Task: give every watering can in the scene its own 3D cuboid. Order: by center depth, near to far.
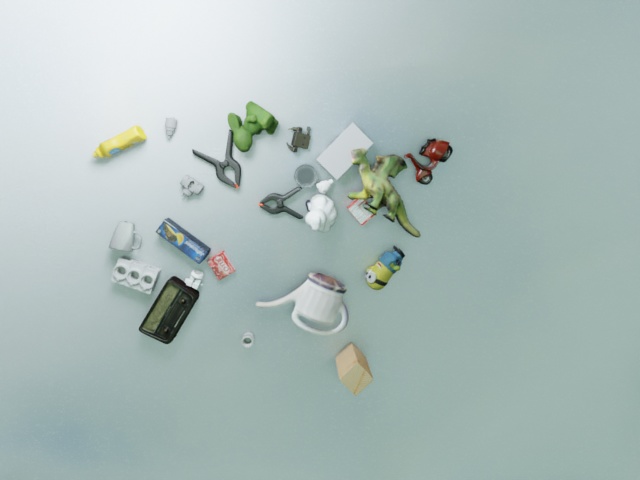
[{"bbox_3d":[-0.045,0.223,1.915,0.347,0.104,0.223,22,94,-5],"label":"watering can"}]

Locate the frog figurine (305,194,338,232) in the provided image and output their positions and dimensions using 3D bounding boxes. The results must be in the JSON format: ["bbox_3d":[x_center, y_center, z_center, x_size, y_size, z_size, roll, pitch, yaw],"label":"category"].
[{"bbox_3d":[0.006,-0.093,1.854,0.123,0.160,0.136,-4,98,-3],"label":"frog figurine"}]

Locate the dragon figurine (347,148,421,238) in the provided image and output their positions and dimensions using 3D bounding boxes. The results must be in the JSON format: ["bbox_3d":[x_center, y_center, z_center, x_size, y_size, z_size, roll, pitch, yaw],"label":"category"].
[{"bbox_3d":[0.253,-0.197,1.874,0.407,0.122,0.245,29,80,-25],"label":"dragon figurine"}]
